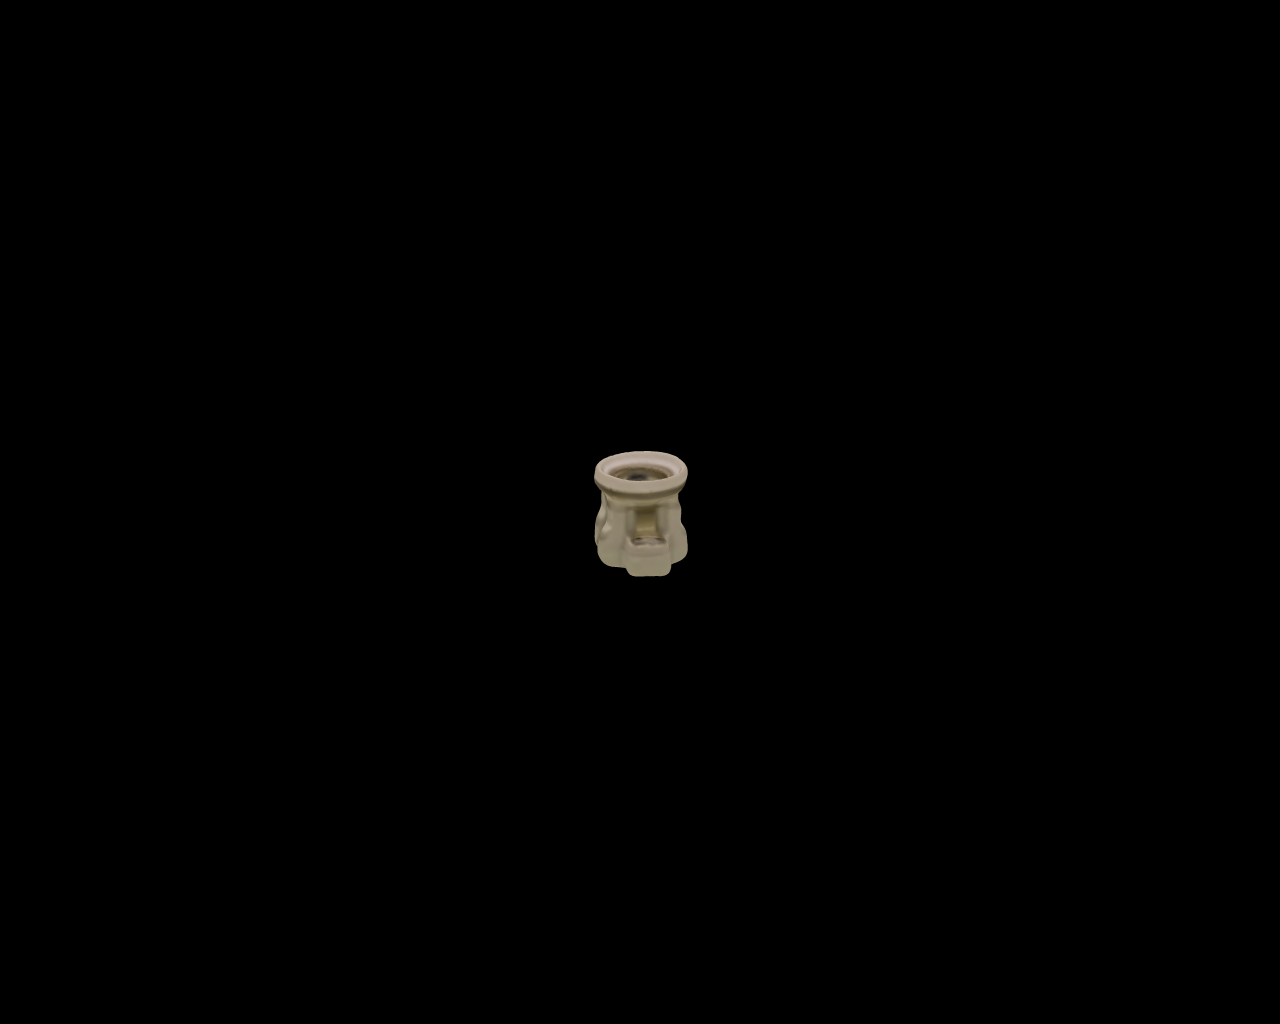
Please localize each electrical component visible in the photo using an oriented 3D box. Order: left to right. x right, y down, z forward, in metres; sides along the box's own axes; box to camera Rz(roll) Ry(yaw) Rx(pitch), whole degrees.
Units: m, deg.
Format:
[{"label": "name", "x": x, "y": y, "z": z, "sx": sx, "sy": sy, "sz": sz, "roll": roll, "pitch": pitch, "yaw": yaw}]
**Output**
[{"label": "electrical component", "x": 0.001, "y": -0.003, "z": 0.650, "sx": 0.058, "sy": 0.056, "sz": 0.078, "roll": -3, "pitch": 22, "yaw": -7}]
